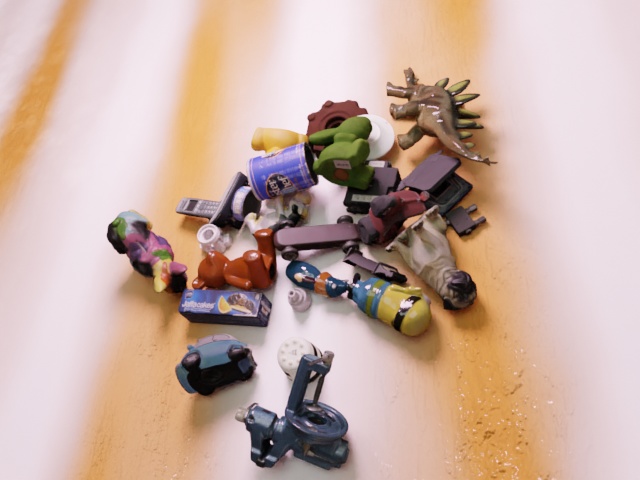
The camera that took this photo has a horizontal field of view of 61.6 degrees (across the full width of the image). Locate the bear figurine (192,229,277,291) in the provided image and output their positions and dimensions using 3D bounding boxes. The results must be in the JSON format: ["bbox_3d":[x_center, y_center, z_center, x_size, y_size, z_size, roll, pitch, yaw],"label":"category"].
[{"bbox_3d":[-0.199,0.050,1.216,0.196,0.131,0.120,5,38,17],"label":"bear figurine"}]

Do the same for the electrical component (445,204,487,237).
[{"bbox_3d":[0.302,-0.038,1.149,0.094,0.021,0.063,-27,56,2],"label":"electrical component"}]

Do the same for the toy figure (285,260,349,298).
[{"bbox_3d":[-0.004,0.087,1.160,0.155,0.057,0.064,22,47,32],"label":"toy figure"}]

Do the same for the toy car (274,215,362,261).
[{"bbox_3d":[-0.002,-0.004,1.202,0.202,0.053,0.089,-6,54,-10],"label":"toy car"}]

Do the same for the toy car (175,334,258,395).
[{"bbox_3d":[-0.217,0.245,1.120,0.162,0.109,0.103,-18,38,-2],"label":"toy car"}]

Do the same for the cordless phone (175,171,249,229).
[{"bbox_3d":[-0.269,-0.105,1.356,0.184,0.088,0.146,10,65,29],"label":"cordless phone"}]

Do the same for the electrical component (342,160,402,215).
[{"bbox_3d":[0.125,-0.122,1.240,0.115,0.058,0.134,9,64,21],"label":"electrical component"}]

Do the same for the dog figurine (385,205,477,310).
[{"bbox_3d":[0.248,0.041,1.096,0.190,0.121,0.172,48,44,2],"label":"dog figurine"}]

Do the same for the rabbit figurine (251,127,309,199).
[{"bbox_3d":[-0.092,-0.180,1.336,0.163,0.121,0.173,12,79,15],"label":"rabbit figurine"}]

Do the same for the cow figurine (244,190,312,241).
[{"bbox_3d":[-0.085,-0.047,1.263,0.167,0.068,0.098,-30,61,4],"label":"cow figurine"}]

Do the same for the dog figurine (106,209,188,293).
[{"bbox_3d":[-0.397,0.038,1.265,0.108,0.191,0.219,-42,41,-15],"label":"dog figurine"}]

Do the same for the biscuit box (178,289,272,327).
[{"bbox_3d":[-0.213,0.150,1.195,0.203,0.062,0.059,0,60,19],"label":"biscuit box"}]

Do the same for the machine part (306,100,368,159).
[{"bbox_3d":[0.046,-0.277,1.360,0.179,0.056,0.179,-8,60,14],"label":"machine part"}]

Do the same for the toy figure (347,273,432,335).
[{"bbox_3d":[0.137,0.129,1.074,0.180,0.082,0.089,18,71,24],"label":"toy figure"}]

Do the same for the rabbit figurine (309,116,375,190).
[{"bbox_3d":[0.061,-0.207,1.223,0.159,0.121,0.170,0,52,30],"label":"rabbit figurine"}]

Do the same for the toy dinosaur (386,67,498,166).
[{"bbox_3d":[0.266,-0.289,1.232,0.199,0.104,0.472,-15,43,7],"label":"toy dinosaur"}]

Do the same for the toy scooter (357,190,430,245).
[{"bbox_3d":[0.159,-0.055,1.134,0.135,0.183,0.075,-20,70,-17],"label":"toy scooter"}]

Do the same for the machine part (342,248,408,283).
[{"bbox_3d":[0.114,0.057,1.135,0.139,0.084,0.039,24,98,38],"label":"machine part"}]

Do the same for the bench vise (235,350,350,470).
[{"bbox_3d":[-0.038,0.305,0.983,0.224,0.129,0.240,21,102,20],"label":"bench vise"}]

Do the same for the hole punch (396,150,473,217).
[{"bbox_3d":[0.259,-0.123,1.187,0.142,0.092,0.116,-44,31,-6],"label":"hole punch"}]
